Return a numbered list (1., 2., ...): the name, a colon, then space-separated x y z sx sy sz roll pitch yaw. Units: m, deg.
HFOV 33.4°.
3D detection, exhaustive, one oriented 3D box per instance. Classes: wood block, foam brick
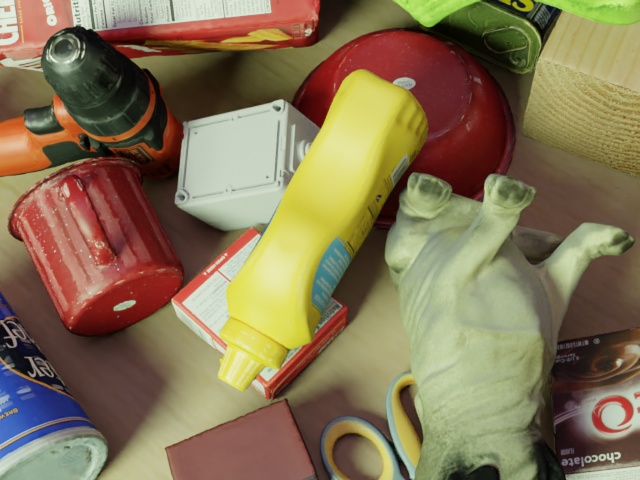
1. wood block: 0.223 -0.160 0.736 0.090 0.091 0.206 23 67 14
2. foam brick: -0.044 0.137 0.620 0.078 0.053 0.051 -21 64 -9

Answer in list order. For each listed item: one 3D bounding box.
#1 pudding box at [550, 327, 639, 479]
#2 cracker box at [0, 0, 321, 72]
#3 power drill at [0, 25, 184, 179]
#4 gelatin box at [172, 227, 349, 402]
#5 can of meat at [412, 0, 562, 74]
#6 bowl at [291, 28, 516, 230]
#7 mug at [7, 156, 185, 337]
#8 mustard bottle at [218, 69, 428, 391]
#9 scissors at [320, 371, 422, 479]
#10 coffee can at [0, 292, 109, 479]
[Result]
1. pudding box: 0.190 0.095 0.607 0.114 0.039 0.090 -15 45 23
2. cracker box: -0.106 -0.156 0.707 0.213 0.164 0.072 -7 96 0
3. power drill: -0.190 -0.072 0.670 0.188 0.184 0.057 -6 74 8
4. gelatin box: -0.037 0.046 0.678 0.089 0.030 0.073 40 70 19
5. can of meat: 0.130 -0.181 0.770 0.102 0.057 0.083 28 66 16
6. bowl: 0.056 -0.090 0.728 0.162 0.055 0.162 -1 63 2
7. mug: -0.136 0.002 0.659 0.093 0.117 0.081 -25 70 -14
8. mustard bottle: -0.005 0.001 0.624 0.058 0.096 0.191 27 80 10
9. scissors: 0.058 0.173 0.616 0.096 0.016 0.202 -10 62 -2
10. coffee can: -0.204 0.095 0.620 0.102 0.103 0.140 -35 67 -14
